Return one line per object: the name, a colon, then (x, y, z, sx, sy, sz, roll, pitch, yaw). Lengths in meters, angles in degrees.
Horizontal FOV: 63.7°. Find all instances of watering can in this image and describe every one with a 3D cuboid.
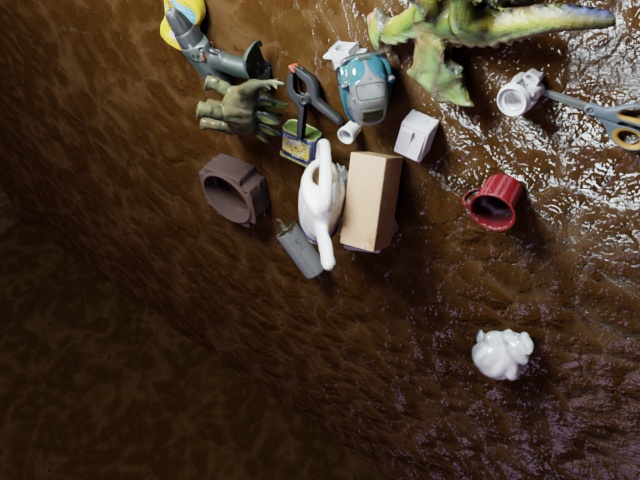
watering can: (0.004, -0.059, 1.162, 0.104, 0.355, 0.219, 2, 152, -4)

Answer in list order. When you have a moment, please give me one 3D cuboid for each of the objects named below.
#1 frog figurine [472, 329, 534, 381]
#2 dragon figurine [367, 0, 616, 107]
frog figurine: (0.470, 0.292, 1.306, 0.158, 0.124, 0.137, -18, 96, 64)
dragon figurine: (0.239, -0.326, 0.855, 0.414, 0.124, 0.237, 33, 154, 25)
